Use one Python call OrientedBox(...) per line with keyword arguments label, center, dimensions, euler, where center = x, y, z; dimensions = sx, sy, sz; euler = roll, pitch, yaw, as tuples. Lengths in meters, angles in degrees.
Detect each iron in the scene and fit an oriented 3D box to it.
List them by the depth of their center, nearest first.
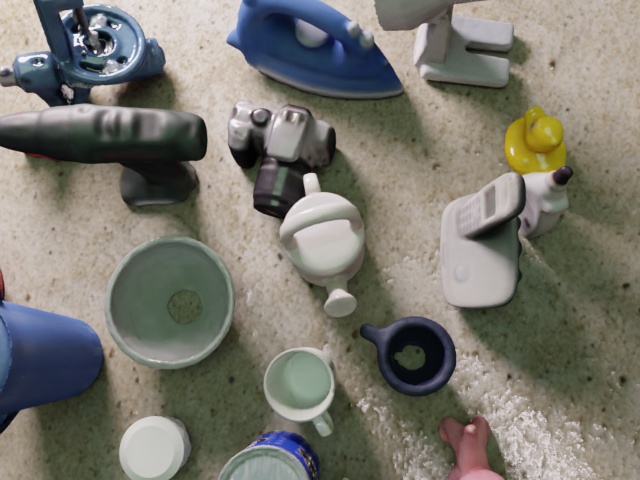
OrientedBox(label="iron", center=(-0.002, -0.278, 0.770), dimensions=(0.258, 0.141, 0.119), euler=(24, 81, 8))

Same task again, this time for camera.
OrientedBox(label="camera", center=(-0.061, -0.105, 0.759), dimensions=(0.143, 0.101, 0.137), euler=(13, 80, 6))

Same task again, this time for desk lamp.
OrientedBox(label="desk lamp", center=(0.165, -0.299, 0.727), dimensions=(0.203, 0.213, 0.118), euler=(8, 79, 5))

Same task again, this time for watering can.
OrientedBox(label="watering can", center=(0.008, 0.002, 0.685), dimensions=(0.101, 0.194, 0.173), euler=(-35, 78, -4))

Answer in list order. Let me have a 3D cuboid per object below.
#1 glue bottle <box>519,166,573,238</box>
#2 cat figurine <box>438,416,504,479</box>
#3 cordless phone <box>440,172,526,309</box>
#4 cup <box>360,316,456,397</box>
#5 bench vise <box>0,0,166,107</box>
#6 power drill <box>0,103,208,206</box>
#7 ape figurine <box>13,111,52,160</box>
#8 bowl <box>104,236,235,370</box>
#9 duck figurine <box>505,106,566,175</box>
OrientedBox(label="glue bottle", center=(0.270, -0.055, 0.692), dimensions=(0.037, 0.173, 0.078), euler=(-23, 78, -1))
OrientedBox(label="cat figurine", center=(0.183, 0.273, 0.659), dimensions=(0.067, 0.118, 0.128), euler=(-8, 78, 2))
OrientedBox(label="cordless phone", center=(0.200, 0.004, 0.678), dimensions=(0.094, 0.185, 0.147), euler=(-2, 78, 4))
OrientedBox(label="cup", center=(0.102, 0.137, 0.703), dimensions=(0.117, 0.095, 0.092), euler=(24, 81, 8))
OrientedBox(label="bench vise", center=(-0.325, -0.244, 0.742), dimensions=(0.207, 0.220, 0.121), euler=(-36, 78, -4))
OrientedBox(label="power drill", center=(-0.245, -0.106, 0.715), dimensions=(0.229, 0.208, 0.075), euler=(-4, 78, 3))
OrientedBox(label="ape figurine", center=(-0.397, -0.150, 0.793), dimensions=(0.076, 0.092, 0.077), euler=(-40, 79, -5))
OrientedBox(label="bowl", center=(-0.185, 0.082, 0.742), dimensions=(0.167, 0.075, 0.167), euler=(-1, 78, 3))
OrientedBox(label="duck figurine", center=(0.291, -0.125, 0.749), dimensions=(0.077, 0.086, 0.104), euler=(-19, 78, 0))
